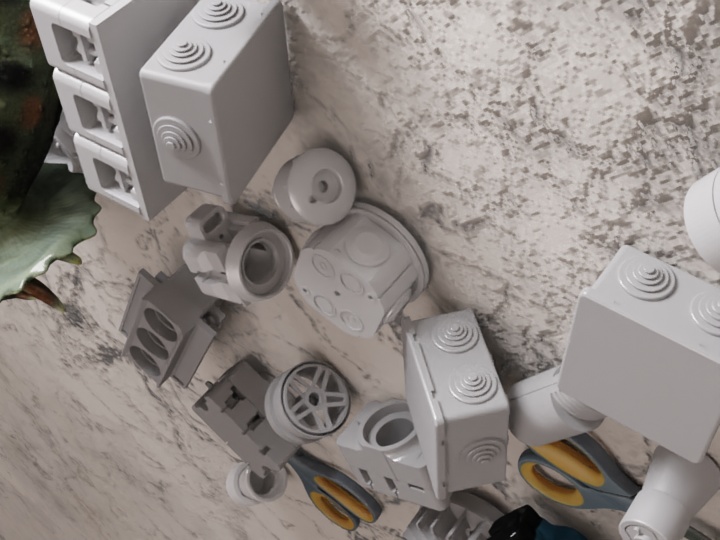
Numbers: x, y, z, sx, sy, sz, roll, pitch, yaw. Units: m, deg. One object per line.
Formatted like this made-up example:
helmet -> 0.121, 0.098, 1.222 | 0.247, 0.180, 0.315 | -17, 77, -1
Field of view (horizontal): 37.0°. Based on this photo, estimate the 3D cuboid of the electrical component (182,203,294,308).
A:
electrical component -> -0.085, -0.008, 0.775 | 0.057, 0.058, 0.078 | 12, 136, 44

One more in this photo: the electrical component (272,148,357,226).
electrical component -> -0.035, -0.051, 0.684 | 0.048, 0.048, 0.062 | 55, 156, -18

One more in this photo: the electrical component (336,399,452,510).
electrical component -> 0.033, 0.137, 0.821 | 0.089, 0.050, 0.055 | 8, 134, 43

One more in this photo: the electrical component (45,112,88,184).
electrical component -> -0.206, -0.089, 0.823 | 0.079, 0.044, 0.077 | 45, 148, -4

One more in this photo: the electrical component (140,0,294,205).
electrical component -> -0.081, -0.101, 0.625 | 0.048, 0.099, 0.099 | 16, 141, 16

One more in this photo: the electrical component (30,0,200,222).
electrical component -> -0.139, -0.120, 0.671 | 0.062, 0.089, 0.150 | 26, 144, 25

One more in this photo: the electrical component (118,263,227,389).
electrical component -> -0.155, 0.043, 0.904 | 0.079, 0.063, 0.121 | 41, 148, 3

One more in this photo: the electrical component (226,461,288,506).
electrical component -> -0.102, 0.207, 1.055 | 0.045, 0.045, 0.055 | 48, 148, -9

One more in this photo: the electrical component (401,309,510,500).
electrical component -> 0.062, 0.085, 0.694 | 0.099, 0.048, 0.099 | 84, 172, -46

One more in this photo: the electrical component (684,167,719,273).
electrical component -> 0.200, 0.011, 0.492 | 0.138, 0.052, 0.074 | 45, 148, -3

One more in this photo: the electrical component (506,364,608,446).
electrical component -> 0.128, 0.079, 0.658 | 0.043, 0.043, 0.081 | 46, 147, -5

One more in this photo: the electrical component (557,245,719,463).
electrical component -> 0.161, 0.044, 0.576 | 0.100, 0.048, 0.099 | 28, 145, 22

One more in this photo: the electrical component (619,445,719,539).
electrical component -> 0.185, 0.141, 0.648 | 0.044, 0.065, 0.044 | 28, 145, 22

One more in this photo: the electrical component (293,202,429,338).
electrical component -> 0.000, 0.000, 0.697 | 0.080, 0.051, 0.080 | 28, 145, 22

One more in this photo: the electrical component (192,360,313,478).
electrical component -> -0.091, 0.127, 0.940 | 0.089, 0.055, 0.050 | 46, 148, -5
